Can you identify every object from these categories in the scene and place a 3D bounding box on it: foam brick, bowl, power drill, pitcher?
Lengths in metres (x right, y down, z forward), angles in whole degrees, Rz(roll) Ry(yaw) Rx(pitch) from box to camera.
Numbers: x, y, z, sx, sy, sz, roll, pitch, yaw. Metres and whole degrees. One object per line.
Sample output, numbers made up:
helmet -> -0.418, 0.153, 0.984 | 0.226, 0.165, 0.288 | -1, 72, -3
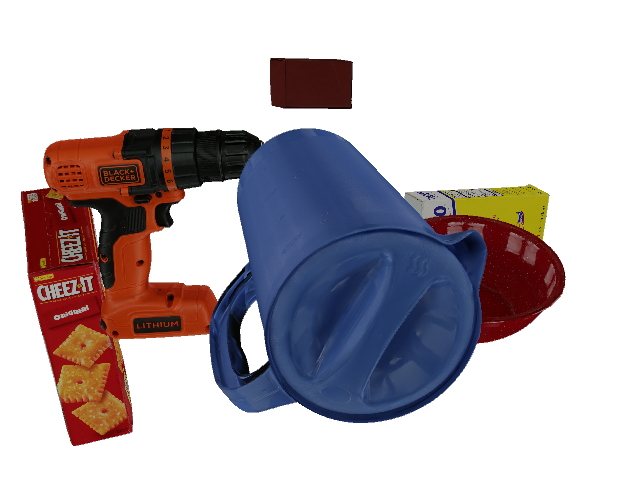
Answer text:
foam brick -> -0.010, -0.167, 1.136 | 0.078, 0.051, 0.053 | -2, 12, -19
bowl -> 0.133, 0.042, 0.952 | 0.162, 0.055, 0.162 | 2, 35, -1
power drill -> -0.133, -0.008, 0.922 | 0.184, 0.188, 0.057 | -3, 27, 3
pitcher -> 0.001, 0.013, 0.737 | 0.149, 0.145, 0.243 | 6, 22, -15

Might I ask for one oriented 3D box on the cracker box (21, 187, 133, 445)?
cracker box -> -0.247, 0.073, 1.086 | 0.072, 0.214, 0.164 | -11, 34, -12

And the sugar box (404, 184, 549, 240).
sugar box -> 0.180, -0.013, 1.253 | 0.176, 0.093, 0.048 | -6, 21, -26
